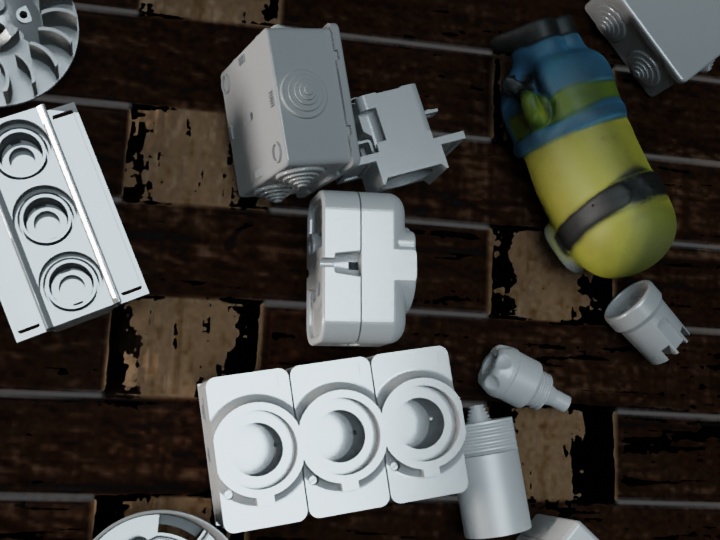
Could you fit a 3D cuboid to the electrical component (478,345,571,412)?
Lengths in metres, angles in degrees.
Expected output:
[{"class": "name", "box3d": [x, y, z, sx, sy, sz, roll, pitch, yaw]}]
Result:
[{"class": "electrical component", "box3d": [0.110, 0.075, 0.707, 0.061, 0.035, 0.035, 27, 76, -11]}]

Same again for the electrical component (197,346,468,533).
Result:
[{"class": "electrical component", "box3d": [-0.017, 0.101, 0.657, 0.150, 0.062, 0.089, -7, 83, -15]}]

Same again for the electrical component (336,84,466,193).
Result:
[{"class": "electrical component", "box3d": [0.022, -0.085, 0.706, 0.081, 0.042, 0.063, -16, 82, -16]}]

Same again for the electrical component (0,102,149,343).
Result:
[{"class": "electrical component", "box3d": [-0.185, -0.027, 0.635, 0.079, 0.063, 0.121, -21, 87, -16]}]

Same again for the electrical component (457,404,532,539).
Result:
[{"class": "electrical component", "box3d": [0.081, 0.127, 0.687, 0.043, 0.043, 0.081, -8, 84, -15]}]

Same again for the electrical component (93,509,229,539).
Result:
[{"class": "electrical component", "box3d": [-0.117, 0.186, 0.619, 0.099, 0.064, 0.099, 2, 82, -14]}]

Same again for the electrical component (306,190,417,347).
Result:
[{"class": "electrical component", "box3d": [0.000, 0.000, 0.681, 0.059, 0.054, 0.095, 2, 81, -14]}]

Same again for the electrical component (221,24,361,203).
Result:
[{"class": "electrical component", "box3d": [-0.046, -0.095, 0.662, 0.048, 0.100, 0.099, -6, 83, -27]}]

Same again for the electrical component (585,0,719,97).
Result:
[{"class": "electrical component", "box3d": [0.222, -0.183, 0.765, 0.100, 0.048, 0.099, -37, 91, -16]}]

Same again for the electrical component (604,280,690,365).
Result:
[{"class": "electrical component", "box3d": [0.196, 0.036, 0.732, 0.046, 0.040, 0.040, 47, 74, -10]}]

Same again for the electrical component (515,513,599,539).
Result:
[{"class": "electrical component", "box3d": [0.117, 0.199, 0.674, 0.047, 0.066, 0.076, 44, 74, -4]}]
